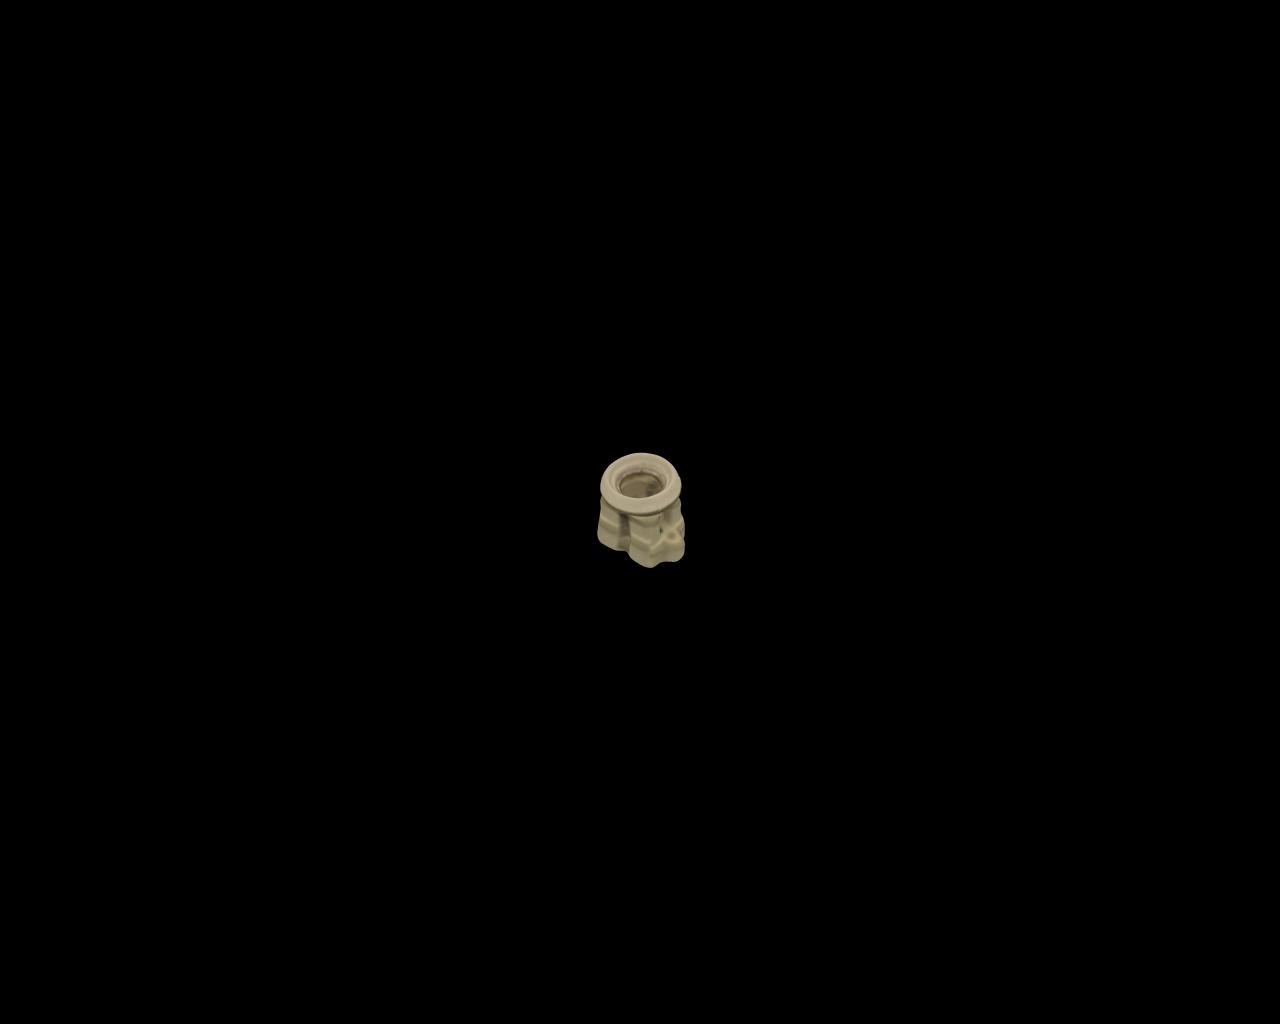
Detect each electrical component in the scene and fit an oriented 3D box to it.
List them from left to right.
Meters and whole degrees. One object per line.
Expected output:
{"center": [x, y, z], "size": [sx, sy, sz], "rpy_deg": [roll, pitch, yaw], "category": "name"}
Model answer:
{"center": [0.001, -0.003, 0.650], "size": [0.066, 0.055, 0.048], "rpy_deg": [27, 50, 25], "category": "electrical component"}
